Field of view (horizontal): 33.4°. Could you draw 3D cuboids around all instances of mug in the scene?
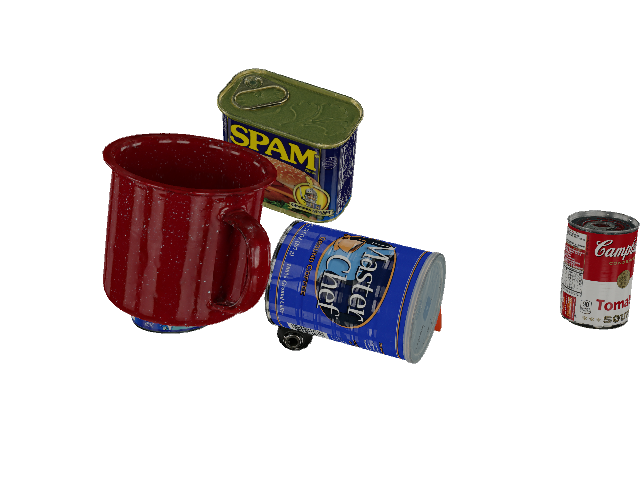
[{"bbox_3d":[-0.067,-0.001,0.574,0.093,0.081,0.117,-12,30,-43],"label":"mug"}]

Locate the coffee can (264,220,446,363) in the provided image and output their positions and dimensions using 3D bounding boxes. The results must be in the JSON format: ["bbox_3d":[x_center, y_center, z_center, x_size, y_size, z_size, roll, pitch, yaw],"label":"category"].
[{"bbox_3d":[0.033,0.046,0.981,0.140,0.103,0.102,14,4,18],"label":"coffee can"}]

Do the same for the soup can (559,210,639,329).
[{"bbox_3d":[0.274,0.029,1.053,0.068,0.102,0.068,1,18,0],"label":"soup can"}]

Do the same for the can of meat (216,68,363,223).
[{"bbox_3d":[-0.023,-0.067,0.781,0.102,0.084,0.057,20,49,15],"label":"can of meat"}]

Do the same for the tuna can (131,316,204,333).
[{"bbox_3d":[-0.149,0.063,1.077,0.086,0.034,0.086,1,18,0],"label":"tuna can"}]

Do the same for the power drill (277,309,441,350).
[{"bbox_3d":[0.046,0.070,1.237,0.188,0.057,0.184,0,27,7],"label":"power drill"}]
